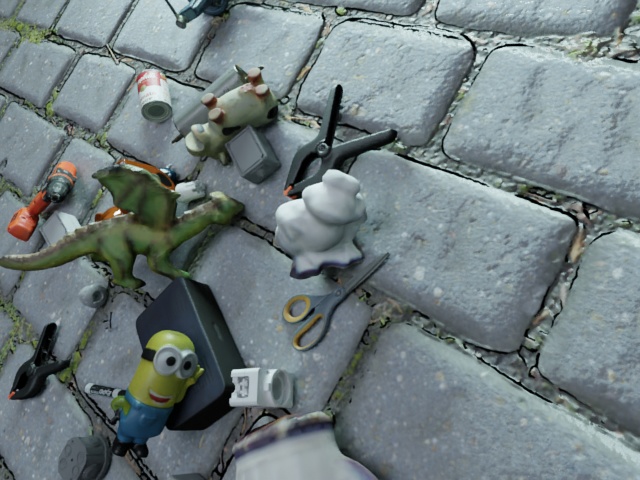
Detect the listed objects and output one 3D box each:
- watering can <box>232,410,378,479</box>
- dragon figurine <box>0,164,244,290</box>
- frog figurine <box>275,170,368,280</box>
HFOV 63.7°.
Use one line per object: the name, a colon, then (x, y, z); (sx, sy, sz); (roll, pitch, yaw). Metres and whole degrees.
watering can: (-0.067, 0.359, 0.665); (0.345, 0.103, 0.229); (-27, 58, 19)
dragon figurine: (-0.335, -0.033, 0.882); (0.125, 0.411, 0.237); (-114, 31, -47)
frog figurine: (0.002, -0.038, 0.751); (0.137, 0.156, 0.125); (-1, 33, -2)
